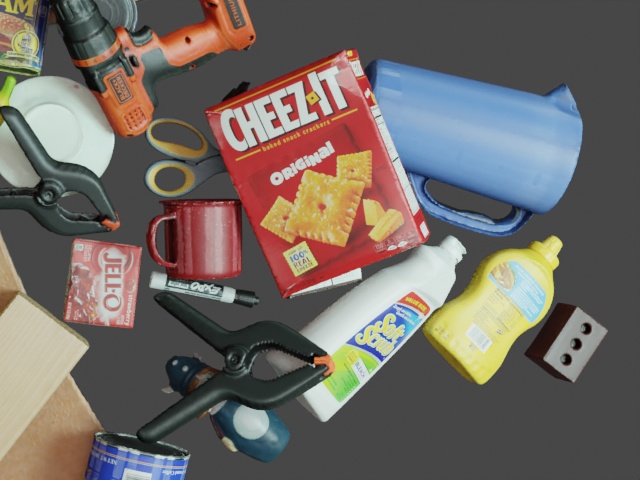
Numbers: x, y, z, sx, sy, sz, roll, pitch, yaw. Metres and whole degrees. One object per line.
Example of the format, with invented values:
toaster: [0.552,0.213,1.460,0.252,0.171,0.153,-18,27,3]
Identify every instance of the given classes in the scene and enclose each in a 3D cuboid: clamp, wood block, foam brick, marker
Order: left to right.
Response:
wood block: [-0.333,0.160,1.077,0.090,0.090,0.206,38,81,-11]
clamp: [-0.292,-0.047,1.107,0.171,0.039,0.120,38,105,-23]
marker: [-0.125,0.055,1.168,0.121,0.020,0.020,13,86,-14]
clamp: [-0.090,0.121,1.111,0.210,0.036,0.164,-8,65,9]
foam brick: [0.290,0.121,1.256,0.053,0.051,0.078,37,81,-12]

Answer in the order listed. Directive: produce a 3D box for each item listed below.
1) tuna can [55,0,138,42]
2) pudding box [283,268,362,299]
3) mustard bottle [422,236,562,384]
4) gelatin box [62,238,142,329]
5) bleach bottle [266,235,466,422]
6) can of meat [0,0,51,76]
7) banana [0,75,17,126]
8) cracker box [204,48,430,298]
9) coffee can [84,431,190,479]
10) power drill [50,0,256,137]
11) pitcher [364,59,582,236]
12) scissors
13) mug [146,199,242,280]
tuna can: [-0.237,-0.239,1.135,0.086,0.034,0.086,0,89,-14]
pudding box: [-0.008,0.001,1.189,0.090,0.039,0.113,-13,90,-12]
mustard bottle: [0.213,0.068,1.233,0.096,0.058,0.191,46,79,-10]
gelatin box: [-0.231,0.046,1.135,0.073,0.030,0.089,8,88,-16]
bleach bottle: [0.063,0.082,1.183,0.250,0.068,0.102,-43,131,-12]
can of meat: [-0.331,-0.220,1.101,0.102,0.057,0.084,9,90,-14]
banana: [-0.403,-0.122,1.085,0.197,0.037,0.069,-11,110,-12]
cracker box: [-0.002,-0.069,1.104,0.164,0.072,0.214,-21,96,13]
coffee can: [-0.200,0.279,1.102,0.102,0.103,0.140,14,86,-14]
power drill: [-0.170,-0.221,1.106,0.187,0.057,0.184,-33,133,-13]
pitcher: [0.154,-0.110,1.193,0.242,0.145,0.149,14,66,-10]
scissors: [-0.106,-0.068,1.176,0.201,0.016,0.096,25,85,-13]
mug: [-0.132,-0.001,1.125,0.117,0.093,0.081,-5,96,-46]
